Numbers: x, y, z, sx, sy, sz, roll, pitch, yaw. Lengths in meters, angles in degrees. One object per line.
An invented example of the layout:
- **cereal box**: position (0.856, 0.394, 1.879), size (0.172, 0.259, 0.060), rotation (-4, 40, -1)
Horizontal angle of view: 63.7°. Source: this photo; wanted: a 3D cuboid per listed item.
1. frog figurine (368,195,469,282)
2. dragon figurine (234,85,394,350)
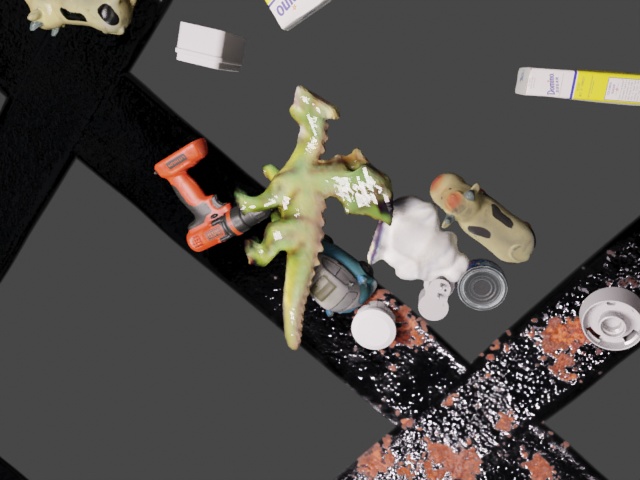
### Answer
- **frog figurine**: position (0.168, 0.002, 0.853), size (0.159, 0.138, 0.122), rotation (18, -5, 4)
- **dragon figurine**: position (0.003, -0.042, 0.829), size (0.241, 0.411, 0.123), rotation (-16, -3, 27)
